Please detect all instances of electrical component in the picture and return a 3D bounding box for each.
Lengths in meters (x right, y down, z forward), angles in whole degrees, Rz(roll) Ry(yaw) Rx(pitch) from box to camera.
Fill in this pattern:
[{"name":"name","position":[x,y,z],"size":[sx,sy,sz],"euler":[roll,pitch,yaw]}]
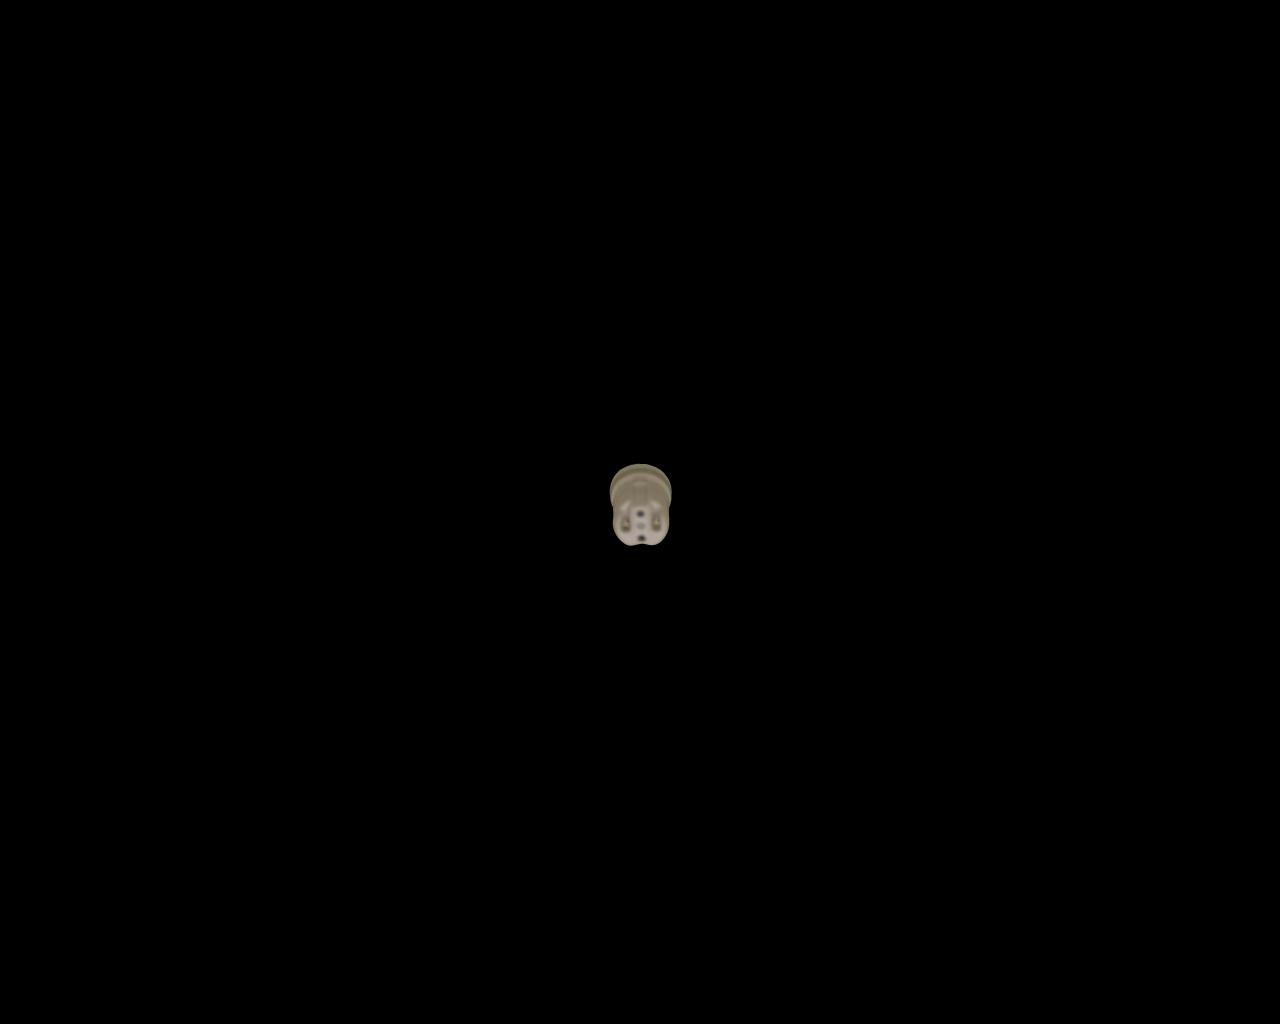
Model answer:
[{"name":"electrical component","position":[0.001,-0.003,0.650],"size":[0.040,0.040,0.046],"euler":[0,32,0]}]
